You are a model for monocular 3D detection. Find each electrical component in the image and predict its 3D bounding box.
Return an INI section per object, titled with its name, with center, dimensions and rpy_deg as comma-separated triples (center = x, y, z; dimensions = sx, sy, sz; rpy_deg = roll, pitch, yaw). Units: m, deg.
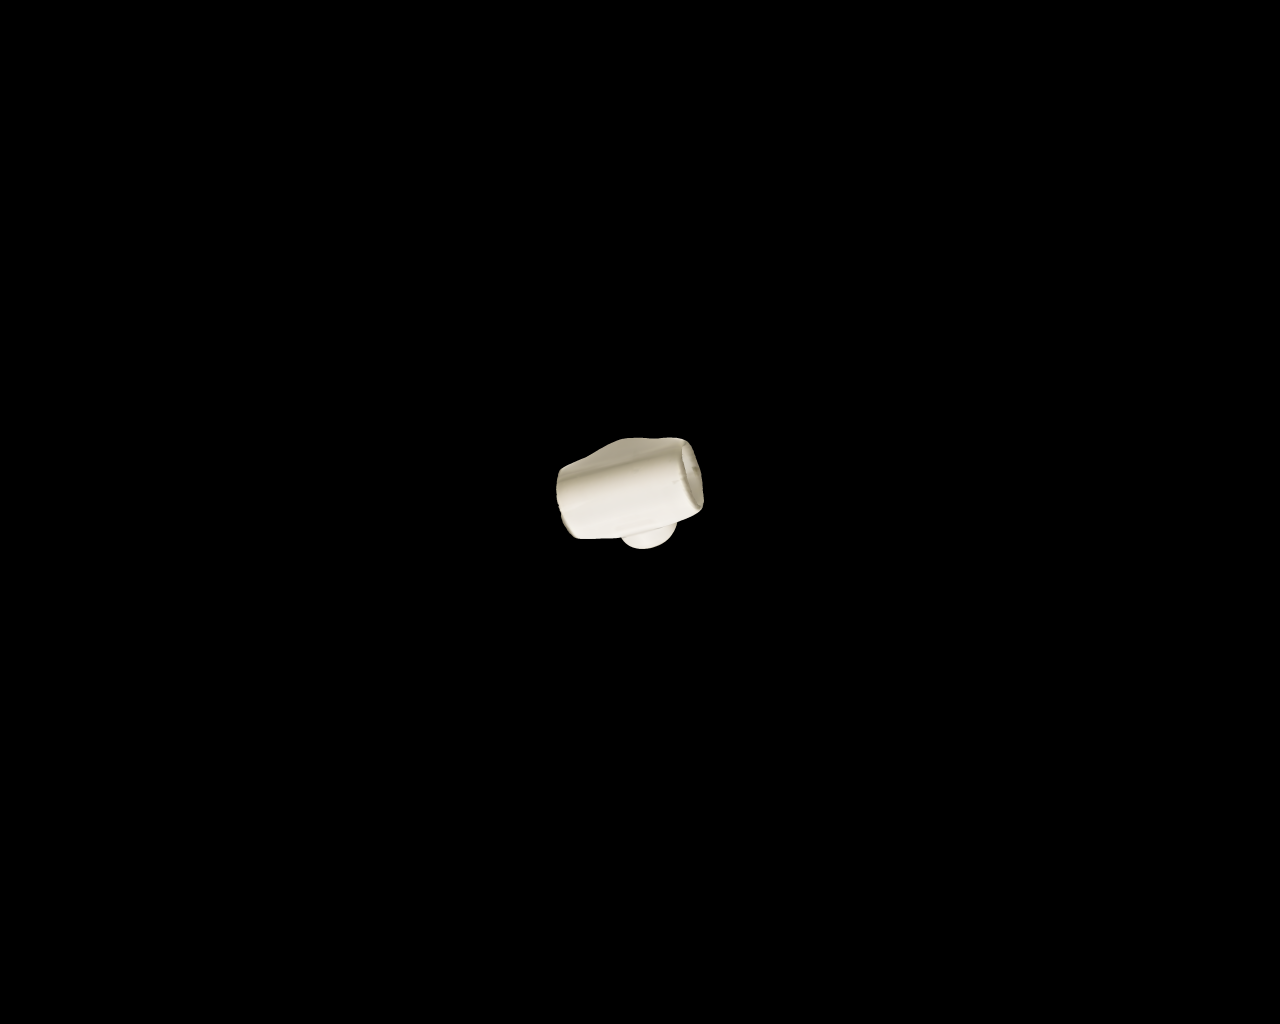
[electrical component]
center = 0.001, -0.003, 0.650
dimensions = 0.077, 0.043, 0.079
rpy_deg = -14, -43, 15
